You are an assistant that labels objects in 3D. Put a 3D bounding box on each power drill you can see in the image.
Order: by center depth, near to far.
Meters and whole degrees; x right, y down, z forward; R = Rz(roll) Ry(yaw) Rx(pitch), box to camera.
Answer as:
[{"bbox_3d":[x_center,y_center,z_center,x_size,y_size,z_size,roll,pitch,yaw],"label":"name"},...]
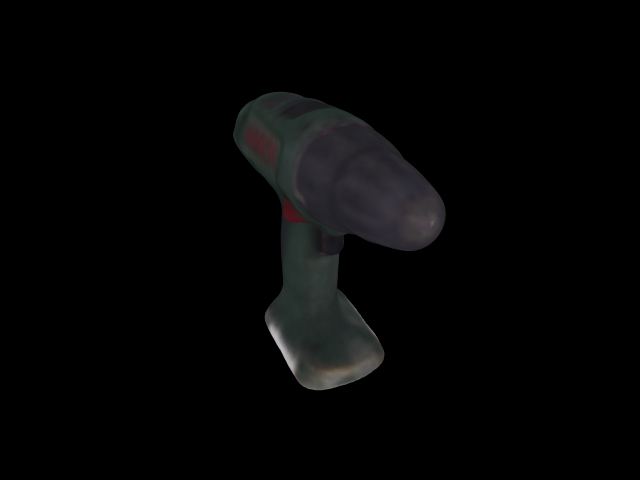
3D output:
[{"bbox_3d":[0.004,0.001,0.400,0.076,0.208,0.229,-17,41,-20],"label":"power drill"}]
